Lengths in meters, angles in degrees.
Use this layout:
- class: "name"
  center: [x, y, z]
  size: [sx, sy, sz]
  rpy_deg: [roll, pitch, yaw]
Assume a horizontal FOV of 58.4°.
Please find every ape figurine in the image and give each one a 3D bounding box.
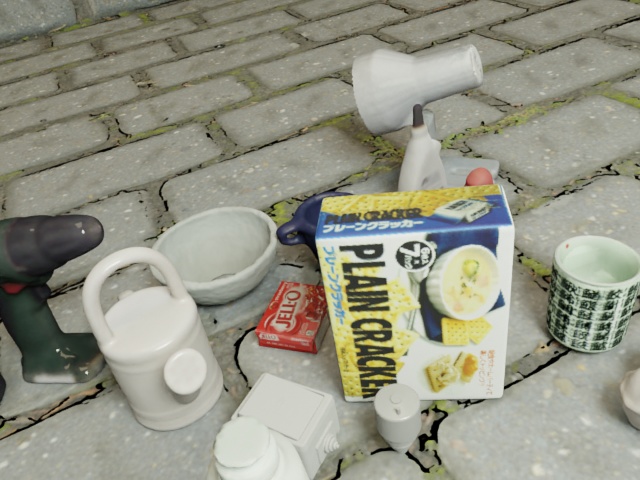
- class: "ape figurine"
  center: [0.209, -0.054, 0.764]
  size: [0.076, 0.092, 0.077]
  rpy_deg: [-31, 41, -26]

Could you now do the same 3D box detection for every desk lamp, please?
- class: "desk lamp"
  center: [0.158, -0.178, 0.839]
  size: [0.202, 0.214, 0.118]
  rpy_deg: [5, 39, 20]

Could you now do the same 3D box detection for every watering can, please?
- class: "watering can"
  center: [-0.161, 0.093, 0.567]
  size: [0.172, 0.194, 0.101]
  rpy_deg: [14, 43, 29]

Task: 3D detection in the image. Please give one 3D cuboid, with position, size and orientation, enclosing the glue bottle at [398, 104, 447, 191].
- class: "glue bottle"
  center: [0.137, -0.104, 0.778]
  size: [0.078, 0.173, 0.037]
  rpy_deg: [-32, 41, -27]

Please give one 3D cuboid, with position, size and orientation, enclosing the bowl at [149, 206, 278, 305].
- class: "bowl"
  center: [-0.130, 0.031, 0.744]
  size: [0.167, 0.075, 0.167]
  rpy_deg: [-6, 36, 5]

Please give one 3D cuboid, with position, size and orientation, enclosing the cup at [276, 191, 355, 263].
- class: "cup"
  center: [0.007, 0.003, 0.733]
  size: [0.118, 0.095, 0.091]
  rpy_deg: [-19, 37, -12]

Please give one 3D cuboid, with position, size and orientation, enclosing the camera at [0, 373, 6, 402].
- class: "camera"
  center: [-0.427, 0.180, 0.593]
  size: [0.143, 0.101, 0.136]
  rpy_deg: [-14, 36, -5]

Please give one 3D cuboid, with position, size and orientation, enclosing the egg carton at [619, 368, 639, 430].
- class: "egg carton"
  center: [0.343, 0.143, 0.486]
  size: [0.149, 0.069, 0.107]
  rpy_deg: [26, 49, 39]

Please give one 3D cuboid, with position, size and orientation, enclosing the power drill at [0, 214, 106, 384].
- class: "power drill"
  center: [-0.311, 0.063, 0.631]
  size: [0.229, 0.209, 0.075]
  rpy_deg: [-3, 37, 10]
